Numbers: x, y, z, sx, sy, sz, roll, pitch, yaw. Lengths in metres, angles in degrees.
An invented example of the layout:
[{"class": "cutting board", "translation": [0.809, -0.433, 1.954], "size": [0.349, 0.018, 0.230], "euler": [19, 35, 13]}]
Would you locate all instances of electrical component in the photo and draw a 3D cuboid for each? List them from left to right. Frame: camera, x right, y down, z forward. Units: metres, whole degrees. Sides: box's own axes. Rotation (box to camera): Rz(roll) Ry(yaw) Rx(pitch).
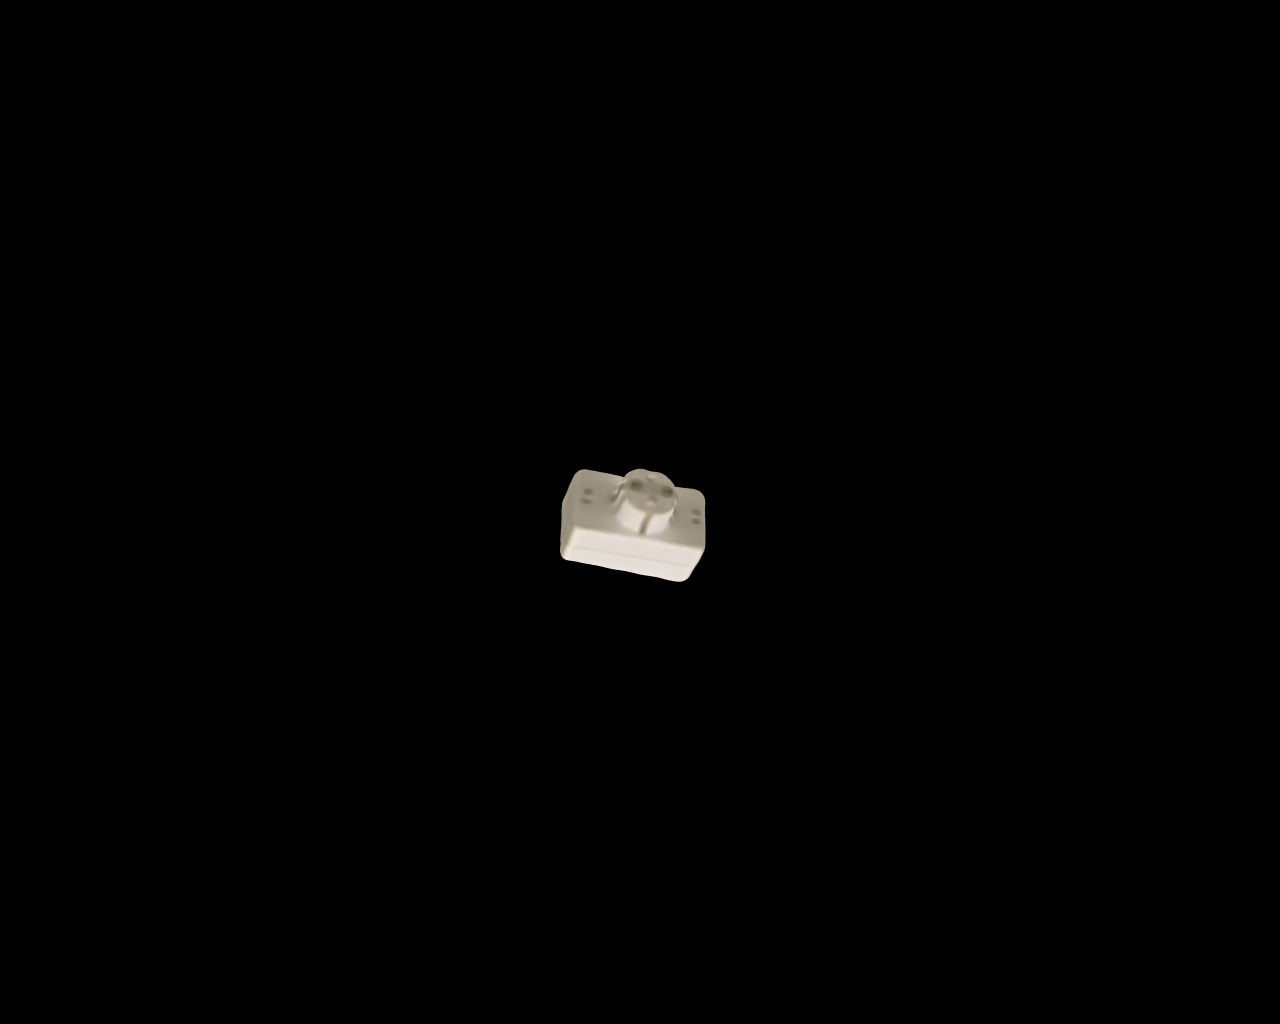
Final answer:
[{"class": "electrical component", "translation": [0.001, -0.003, 0.650], "size": [0.083, 0.047, 0.075], "euler": [11, -39, -13]}]
